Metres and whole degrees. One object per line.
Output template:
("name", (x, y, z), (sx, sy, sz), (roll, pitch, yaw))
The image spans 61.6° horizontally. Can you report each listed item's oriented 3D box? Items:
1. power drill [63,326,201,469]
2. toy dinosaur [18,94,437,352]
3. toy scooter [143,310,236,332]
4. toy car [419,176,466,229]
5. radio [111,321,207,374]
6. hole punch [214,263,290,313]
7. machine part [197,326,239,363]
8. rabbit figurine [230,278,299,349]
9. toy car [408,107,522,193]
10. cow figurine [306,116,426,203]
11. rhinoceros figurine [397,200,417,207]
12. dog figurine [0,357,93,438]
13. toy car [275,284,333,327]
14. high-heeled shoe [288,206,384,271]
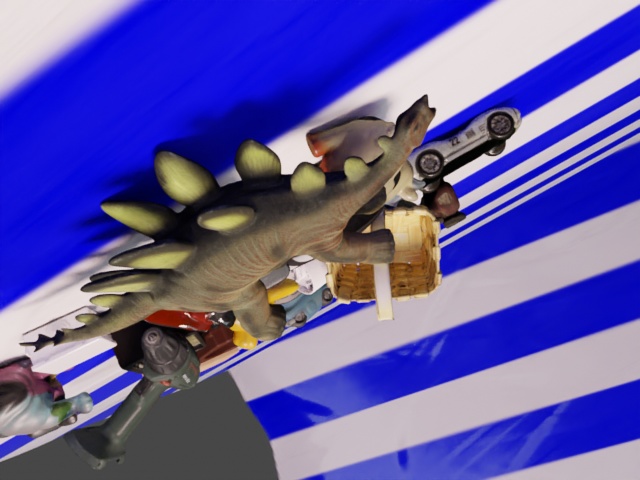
("power drill", (-0.265, 0.220, 0.777), (0.207, 0.086, 0.232), (-55, 167, -13))
("toy dinosaur", (-0.099, 0.015, 0.490), (0.471, 0.105, 0.198), (-36, 139, 27))
("toy scooter", (-0.193, 0.087, 0.739), (0.135, 0.075, 0.184), (10, 173, -17))
("toy car", (0.196, -0.065, 0.919), (0.053, 0.089, 0.202), (-27, -178, 1))
("radio", (-0.282, 0.176, 0.952), (0.131, 0.073, 0.229), (-26, 167, -14))
("hole punch", (-0.110, 0.006, 0.624), (0.142, 0.092, 0.115), (-26, 138, 2))
("machine part", (-0.192, 0.185, 1.183), (0.201, 0.087, 0.201), (-20, 166, -44))
("rabbit figurine", (-0.113, 0.107, 0.890), (0.162, 0.122, 0.173), (-40, 179, -4))
("toy car", (0.206, -0.133, 0.795), (0.202, 0.056, 0.073), (-29, 162, 0))
("cow figurine", (0.058, -0.081, 0.614), (0.127, 0.085, 0.195), (-22, 168, 0))
("rhinoceros figurine", (0.144, 0.007, 1.093), (0.112, 0.073, 0.190), (-114, -138, -67))
("dog figurine", (-0.450, 0.232, 0.740), (0.191, 0.108, 0.219), (-33, 164, 38))
("toy car", (-0.053, 0.114, 1.121), (0.109, 0.102, 0.161), (-15, -166, 45))
("high-heeled shoe", (-0.032, 0.011, 0.771), (0.249, 0.086, 0.145), (-14, 157, -13))
